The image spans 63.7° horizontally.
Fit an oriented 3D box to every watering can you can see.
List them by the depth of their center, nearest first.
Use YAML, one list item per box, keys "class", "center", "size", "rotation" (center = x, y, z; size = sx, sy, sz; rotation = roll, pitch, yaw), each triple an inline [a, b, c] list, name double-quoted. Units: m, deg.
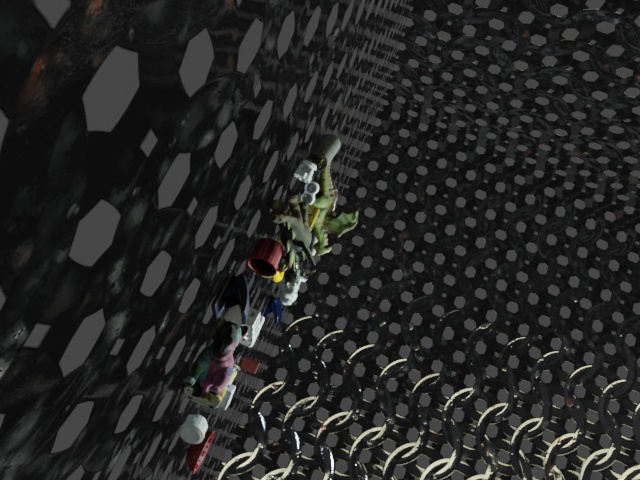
- class: "watering can"
  center: [0.007, -0.118, 2.338]
  size: [0.219, 0.104, 0.356]
  rotation: [110, -10, -54]

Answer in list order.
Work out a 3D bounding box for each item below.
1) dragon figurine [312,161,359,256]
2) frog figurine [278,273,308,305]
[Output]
- class: "dragon figurine"
  center: [0.048, -0.126, 2.134]
  size: [0.407, 0.243, 0.123]
  rotation: [-66, 170, 10]
- class: "frog figurine"
  center: [-0.146, 0.217, 2.358]
  size: [0.162, 0.137, 0.121]
  rotation: [-51, 123, -30]
